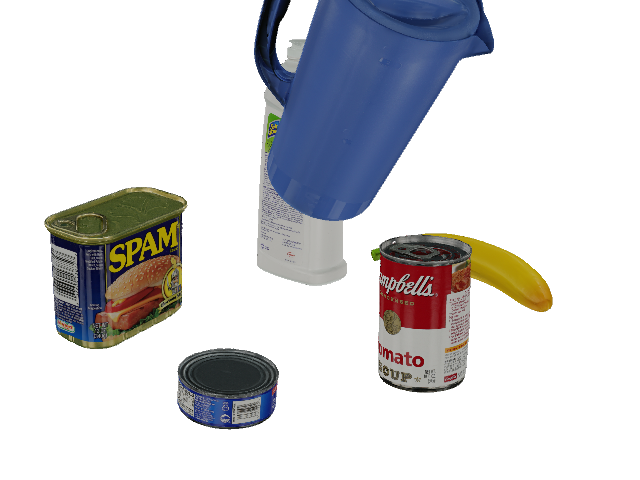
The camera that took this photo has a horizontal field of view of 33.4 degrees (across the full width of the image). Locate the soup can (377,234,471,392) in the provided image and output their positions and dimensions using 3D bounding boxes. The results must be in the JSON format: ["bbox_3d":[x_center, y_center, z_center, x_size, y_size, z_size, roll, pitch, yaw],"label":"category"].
[{"bbox_3d":[0.077,0.053,0.796,0.068,0.102,0.068,0,17,0],"label":"soup can"}]

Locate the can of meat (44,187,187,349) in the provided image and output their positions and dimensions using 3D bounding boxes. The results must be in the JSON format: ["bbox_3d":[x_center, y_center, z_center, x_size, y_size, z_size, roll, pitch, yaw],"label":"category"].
[{"bbox_3d":[-0.140,0.018,0.746,0.058,0.084,0.101,17,26,30],"label":"can of meat"}]

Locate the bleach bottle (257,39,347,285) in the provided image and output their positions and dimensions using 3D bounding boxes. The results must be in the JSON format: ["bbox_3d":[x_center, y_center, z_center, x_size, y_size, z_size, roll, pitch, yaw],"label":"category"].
[{"bbox_3d":[-0.017,-0.085,1.135,0.103,0.251,0.067,16,21,37],"label":"bleach bottle"}]

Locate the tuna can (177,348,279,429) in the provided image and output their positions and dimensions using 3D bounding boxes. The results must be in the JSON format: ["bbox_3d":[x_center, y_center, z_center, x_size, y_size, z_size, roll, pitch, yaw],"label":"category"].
[{"bbox_3d":[-0.079,0.126,0.909,0.086,0.034,0.086,4,20,-2],"label":"tuna can"}]

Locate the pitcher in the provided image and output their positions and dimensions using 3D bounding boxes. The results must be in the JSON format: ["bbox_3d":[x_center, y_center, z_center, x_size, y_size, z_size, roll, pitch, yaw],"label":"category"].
[{"bbox_3d":[0.025,-0.136,0.930,0.144,0.149,0.243,-13,-33,-32],"label":"pitcher"}]

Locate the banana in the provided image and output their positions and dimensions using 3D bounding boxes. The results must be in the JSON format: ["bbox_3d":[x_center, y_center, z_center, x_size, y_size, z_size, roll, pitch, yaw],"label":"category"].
[{"bbox_3d":[0.146,0.027,1.029,0.198,0.037,0.069,15,43,38],"label":"banana"}]
